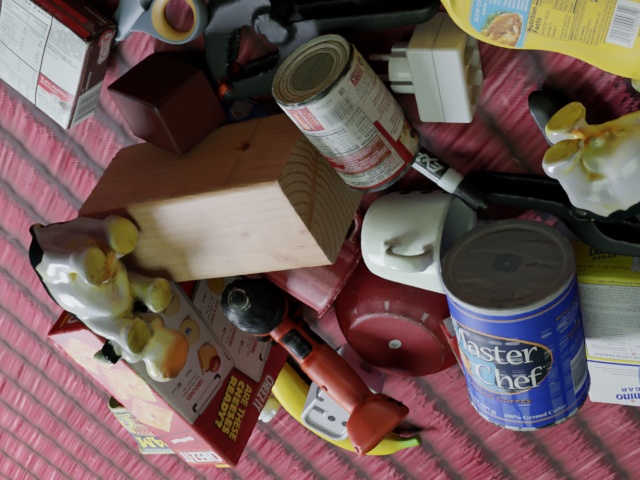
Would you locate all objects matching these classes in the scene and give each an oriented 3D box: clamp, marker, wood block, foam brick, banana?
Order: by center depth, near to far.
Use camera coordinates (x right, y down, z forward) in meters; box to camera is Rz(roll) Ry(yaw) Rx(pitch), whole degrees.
[{"bbox_3d":[-0.035,-0.173,0.778,0.164,0.036,0.210,40,141,-17],"label":"clamp"},{"bbox_3d":[0.196,-0.033,0.826,0.171,0.039,0.120,38,146,-7],"label":"clamp"},{"bbox_3d":[0.083,-0.061,0.839,0.121,0.020,0.020,36,141,8],"label":"marker"},{"bbox_3d":[-0.123,-0.110,0.858,0.078,0.053,0.051,26,151,46],"label":"foam brick"},{"bbox_3d":[-0.081,-0.031,0.861,0.206,0.090,0.090,-7,132,34],"label":"wood block"},{"bbox_3d":[0.012,0.188,1.168,0.197,0.037,0.070,29,120,-10],"label":"banana"}]

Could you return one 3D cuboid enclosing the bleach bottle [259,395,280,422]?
[{"bbox_3d":[-0.138,0.115,1.135,0.250,0.068,0.103,39,139,-22],"label":"bleach bottle"}]

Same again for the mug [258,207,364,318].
[{"bbox_3d":[-0.006,0.001,0.924,0.081,0.093,0.117,32,135,-3],"label":"mug"}]

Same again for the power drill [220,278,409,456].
[{"bbox_3d":[-0.005,0.108,0.964,0.188,0.057,0.184,46,-176,13],"label":"power drill"}]

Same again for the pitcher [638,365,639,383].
[{"bbox_3d":[0.346,0.113,0.842,0.149,0.145,0.242,6,141,29],"label":"pitcher"}]

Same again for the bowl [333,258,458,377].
[{"bbox_3d":[0.078,0.079,0.995,0.162,0.055,0.162,13,139,12],"label":"bowl"}]

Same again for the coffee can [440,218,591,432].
[{"bbox_3d":[0.158,0.068,0.851,0.103,0.102,0.140,2,133,24],"label":"coffee can"}]

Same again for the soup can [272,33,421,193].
[{"bbox_3d":[0.020,-0.091,0.772,0.069,0.068,0.102,-10,140,34],"label":"soup can"}]

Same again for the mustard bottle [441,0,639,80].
[{"bbox_3d":[0.138,-0.166,0.685,0.192,0.058,0.096,15,140,10],"label":"mustard bottle"}]

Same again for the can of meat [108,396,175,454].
[{"bbox_3d":[-0.190,0.206,1.268,0.102,0.057,0.084,-7,130,31],"label":"can of meat"}]

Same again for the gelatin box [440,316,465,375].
[{"bbox_3d":[0.160,0.083,0.948,0.089,0.030,0.073,-28,128,1],"label":"gelatin box"}]

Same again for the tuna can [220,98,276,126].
[{"bbox_3d":[-0.068,-0.079,0.903,0.086,0.033,0.086,14,140,12],"label":"tuna can"}]

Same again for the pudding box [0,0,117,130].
[{"bbox_3d":[-0.219,-0.156,0.872,0.090,0.039,0.114,38,139,7],"label":"pudding box"}]

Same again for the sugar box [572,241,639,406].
[{"bbox_3d":[0.267,0.075,0.907,0.093,0.048,0.176,3,140,25],"label":"sugar box"}]

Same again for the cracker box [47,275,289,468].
[{"bbox_3d":[-0.135,0.093,1.026,0.072,0.164,0.213,-11,130,40],"label":"cracker box"}]

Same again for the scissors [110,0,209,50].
[{"bbox_3d":[-0.143,-0.160,0.843,0.096,0.016,0.202,47,141,8],"label":"scissors"}]
